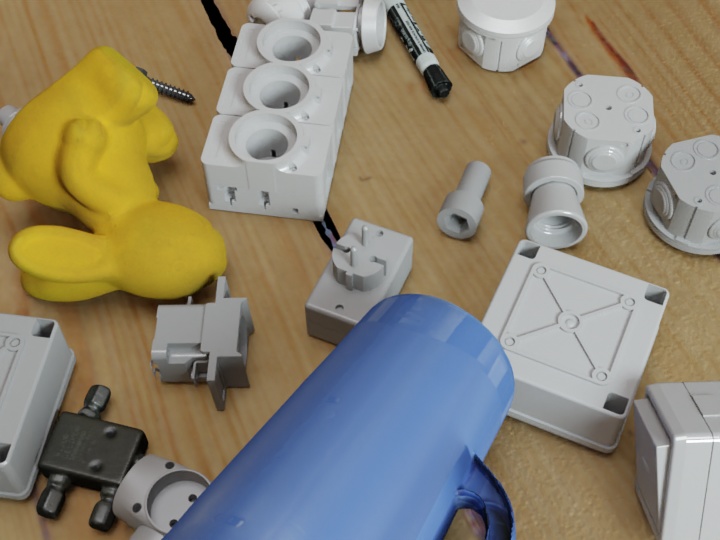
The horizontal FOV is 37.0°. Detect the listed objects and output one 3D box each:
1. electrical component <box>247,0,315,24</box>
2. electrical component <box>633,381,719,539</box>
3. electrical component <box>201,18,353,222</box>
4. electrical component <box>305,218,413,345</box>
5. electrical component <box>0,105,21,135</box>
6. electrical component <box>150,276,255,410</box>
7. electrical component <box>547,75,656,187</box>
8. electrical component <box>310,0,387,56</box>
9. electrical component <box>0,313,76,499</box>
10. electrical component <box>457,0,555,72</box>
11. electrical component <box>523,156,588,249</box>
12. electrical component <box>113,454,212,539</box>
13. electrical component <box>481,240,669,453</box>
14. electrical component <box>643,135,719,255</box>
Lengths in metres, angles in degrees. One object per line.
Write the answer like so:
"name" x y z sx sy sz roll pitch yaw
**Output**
"electrical component" -0.061 -0.215 0.909 0.048 0.048 0.062 38 57 24
"electrical component" 0.197 0.121 0.644 0.061 0.096 0.061 -2 26 -1
"electrical component" -0.060 -0.119 0.829 0.089 0.061 0.150 7 55 5
"electrical component" 0.000 0.000 0.737 0.047 0.075 0.083 19 57 14
"electrical component" -0.256 -0.105 0.832 0.062 0.043 0.043 38 63 25
"electrical component" -0.106 0.049 0.724 0.064 0.042 0.081 -2 54 4
"electrical component" 0.186 -0.107 0.826 0.080 0.051 0.080 0 55 0
"electrical component" -0.009 -0.206 0.901 0.055 0.048 0.066 4 55 12
"electrical component" -0.254 0.083 0.692 0.109 0.056 0.108 6 55 5
"electrical component" 0.120 -0.209 0.898 0.080 0.051 0.080 0 55 0
"electrical component" 0.143 -0.050 0.790 0.045 0.045 0.055 2 55 2
"electrical component" -0.116 0.161 0.643 0.077 0.044 0.079 26 59 18
"electrical component" 0.135 0.049 0.713 0.109 0.056 0.108 20 58 14
"electrical component" 0.252 -0.055 0.789 0.080 0.051 0.080 0 55 0
